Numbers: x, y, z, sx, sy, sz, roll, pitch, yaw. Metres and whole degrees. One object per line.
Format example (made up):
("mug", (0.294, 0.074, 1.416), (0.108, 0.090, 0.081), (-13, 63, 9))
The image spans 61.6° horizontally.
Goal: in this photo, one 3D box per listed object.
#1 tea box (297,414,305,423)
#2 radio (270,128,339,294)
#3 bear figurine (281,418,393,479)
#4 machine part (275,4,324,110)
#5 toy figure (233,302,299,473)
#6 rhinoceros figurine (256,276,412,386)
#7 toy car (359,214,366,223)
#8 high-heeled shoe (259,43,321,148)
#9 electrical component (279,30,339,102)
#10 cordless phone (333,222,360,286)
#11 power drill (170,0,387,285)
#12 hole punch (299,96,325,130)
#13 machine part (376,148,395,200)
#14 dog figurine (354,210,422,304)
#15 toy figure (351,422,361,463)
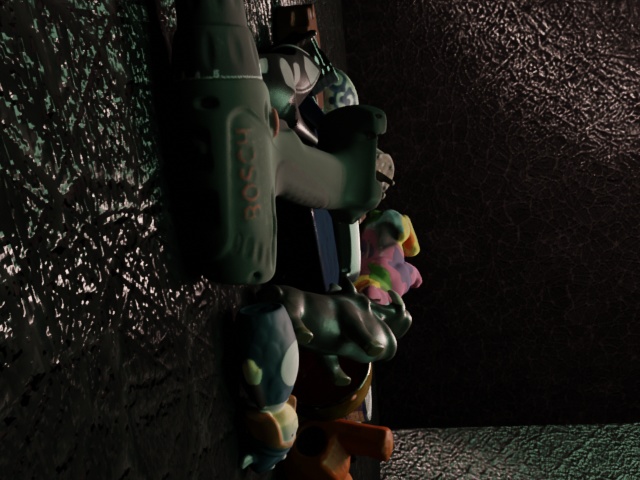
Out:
("tea box", (0.003, 0.189, 0.767), (0.170, 0.068, 0.098), (-83, 165, -51))
("radio", (-0.025, -0.006, 0.654), (0.131, 0.073, 0.229), (-83, 165, -52))
("bear figurine", (0.023, 0.307, 0.662), (0.120, 0.132, 0.195), (-51, 139, -39))
("machine part", (-0.028, -0.282, 0.851), (0.179, 0.056, 0.179), (-4, 91, -84))
("toy figure", (-0.047, 0.134, 0.474), (0.064, 0.058, 0.154), (-12, 102, -44))
("rhinoceros figurine", (0.017, 0.092, 0.579), (0.073, 0.190, 0.112), (-60, -145, 31))
("toy car", (0.073, -0.036, 1.087), (0.202, 0.053, 0.089), (59, 19, -71))
("high-heeled shoe", (-0.066, -0.182, 0.576), (0.145, 0.086, 0.249), (31, 24, -40))
("electrical component", (-0.012, -0.224, 0.741), (0.119, 0.048, 0.075), (57, -11, -27))
("cordless phone", (-0.001, -0.002, 0.865), (0.184, 0.089, 0.146), (-179, -96, -79))
("power drill", (-0.026, -0.085, 0.425), (0.207, 0.086, 0.231), (-7, 100, -59))
("hole punch", (-0.018, -0.136, 0.730), (0.142, 0.092, 0.116), (61, 22, -65))
("machine part", (0.034, -0.130, 0.823), (0.243, 0.079, 0.079), (45, -26, 46))
("dog figurine", (0.085, 0.050, 0.889), (0.219, 0.109, 0.191), (-18, 100, -61))
("toy figure", (0.029, 0.280, 0.883), (0.180, 0.082, 0.089), (-92, -175, -49))
